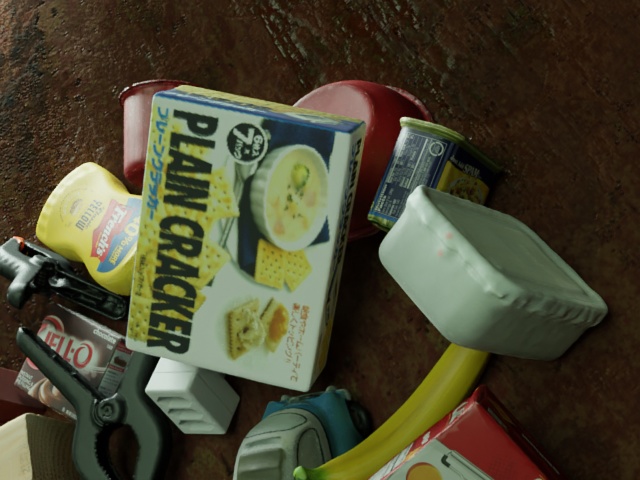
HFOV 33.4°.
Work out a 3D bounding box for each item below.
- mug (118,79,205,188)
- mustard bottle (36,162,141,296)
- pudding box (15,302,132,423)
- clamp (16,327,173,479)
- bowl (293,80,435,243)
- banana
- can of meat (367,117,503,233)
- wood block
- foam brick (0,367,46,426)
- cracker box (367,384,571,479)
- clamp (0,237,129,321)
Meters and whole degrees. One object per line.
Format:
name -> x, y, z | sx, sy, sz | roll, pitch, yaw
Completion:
mug -> -0.153, -0.093, 1.022 | 0.117, 0.093, 0.081 | -19, 67, 43
mustard bottle -> -0.188, 0.000, 1.025 | 0.192, 0.058, 0.096 | 30, 80, 37
pudding box -> -0.232, 0.120, 1.022 | 0.114, 0.039, 0.090 | 20, 84, 37
clamp -> -0.173, 0.144, 0.942 | 0.165, 0.036, 0.210 | -25, 72, 12
bowl -> 0.015, -0.079, 0.900 | 0.162, 0.055, 0.162 | -14, 55, 22
banana -> 0.066, 0.133, 0.786 | 0.197, 0.069, 0.037 | -38, 57, -22
can of meat -> 0.088, -0.037, 0.826 | 0.058, 0.102, 0.084 | 19, 87, 36
wood block -> -0.310, 0.247, 0.995 | 0.206, 0.090, 0.090 | -29, 58, 23
foam brick -> -0.319, 0.159, 1.042 | 0.051, 0.078, 0.053 | -45, 54, 10
cracker box -> 0.082, 0.227, 0.712 | 0.214, 0.072, 0.164 | -43, 86, 13
clamp -> -0.277, 0.036, 1.039 | 0.172, 0.120, 0.039 | 24, 94, 42
